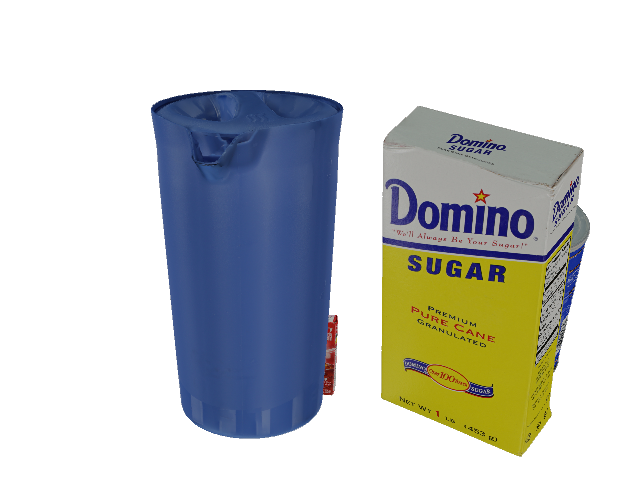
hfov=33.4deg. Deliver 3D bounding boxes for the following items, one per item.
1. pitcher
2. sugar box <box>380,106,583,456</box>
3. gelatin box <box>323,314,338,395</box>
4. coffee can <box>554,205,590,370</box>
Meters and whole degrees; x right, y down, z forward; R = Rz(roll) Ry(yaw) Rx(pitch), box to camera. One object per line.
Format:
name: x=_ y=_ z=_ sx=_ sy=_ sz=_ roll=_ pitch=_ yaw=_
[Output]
pitcher: x=-0.048 y=0.012 z=0.787 sx=0.149 sy=0.243 sz=0.145 roll=-11 pitch=22 yaw=-29
sugar box: x=0.080 y=0.024 z=0.563 sx=0.093 sy=0.176 sz=0.048 roll=18 pitch=42 yaw=28
gelatin box: x=-0.029 y=0.107 z=1.018 sx=0.089 sy=0.073 sz=0.030 roll=3 pitch=13 yaw=5
coffee can: x=0.164 y=0.038 z=0.906 sx=0.103 sy=0.140 sz=0.103 roll=3 pitch=33 yaw=-2
